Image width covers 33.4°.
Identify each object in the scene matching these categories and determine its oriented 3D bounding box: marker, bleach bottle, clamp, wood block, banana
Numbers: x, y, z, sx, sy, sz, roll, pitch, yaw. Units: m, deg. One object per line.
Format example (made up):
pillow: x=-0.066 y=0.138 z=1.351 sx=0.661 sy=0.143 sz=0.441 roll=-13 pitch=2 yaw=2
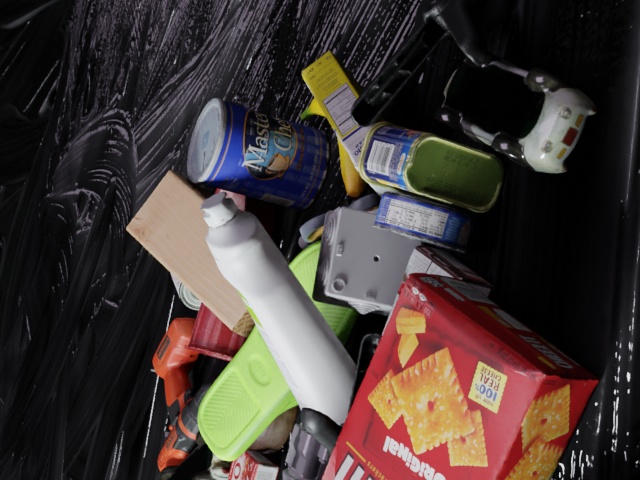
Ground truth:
marker: x=0.012 y=-0.018 z=1.184 sx=0.121 sy=0.020 sz=0.020 roll=-38 pitch=44 yaw=53
bleach bottle: x=-0.033 y=0.067 z=0.982 sx=0.068 sy=0.250 sz=0.103 roll=-35 pitch=22 yaw=-12
clamp: x=0.024 y=0.177 z=0.926 sx=0.039 sy=0.120 sz=0.171 roll=15 pitch=121 yaw=36
wood block: x=-0.114 y=0.020 z=1.221 sx=0.206 sy=0.090 sz=0.091 roll=39 pitch=94 yaw=33
banana: x=0.027 y=-0.121 z=1.189 sx=0.198 sy=0.037 sz=0.070 roll=-116 pitch=41 yaw=-55
clamp: x=0.107 y=-0.195 z=0.968 sx=0.165 sy=0.036 sz=0.209 roll=-27 pitch=30 yaw=44

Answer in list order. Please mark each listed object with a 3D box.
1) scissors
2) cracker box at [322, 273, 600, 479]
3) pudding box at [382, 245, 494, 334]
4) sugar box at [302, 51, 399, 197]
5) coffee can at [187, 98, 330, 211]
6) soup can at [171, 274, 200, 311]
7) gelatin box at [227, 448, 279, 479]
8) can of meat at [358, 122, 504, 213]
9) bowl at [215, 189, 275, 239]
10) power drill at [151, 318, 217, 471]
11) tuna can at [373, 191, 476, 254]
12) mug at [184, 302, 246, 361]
scissors: x=-0.008 y=0.001 z=1.144 sx=0.202 sy=0.096 sz=0.016 roll=-38 pitch=72 yaw=50
cracker box: x=0.094 y=0.154 z=0.815 sx=0.164 sy=0.072 sz=0.214 roll=39 pitch=112 yaw=49
pudding box: x=0.098 y=0.071 z=0.929 sx=0.090 sy=0.039 sz=0.113 roll=42 pitch=117 yaw=61
sugar box: x=0.045 y=-0.106 z=1.051 sx=0.048 sy=0.093 sz=0.176 roll=-38 pitch=42 yaw=8
coffee can: x=-0.073 y=-0.100 z=1.264 sx=0.103 sy=0.140 sz=0.103 roll=-43 pitch=40 yaw=50
soup can: x=-0.171 y=0.044 z=1.481 sx=0.068 sy=0.068 sz=0.102 roll=-66 pitch=26 yaw=20
gelatin box: x=-0.082 y=0.285 z=1.204 sx=0.073 sy=0.030 sz=0.089 roll=17 pitch=92 yaw=66
can of meat: x=0.097 y=-0.062 z=0.928 sx=0.084 sy=0.102 sz=0.057 roll=25 pitch=99 yaw=63
bowl: x=-0.099 y=-0.011 z=1.365 sx=0.162 sy=0.055 sz=0.162 roll=-169 pitch=90 yaw=-68
power drill: x=-0.173 y=0.195 z=1.415 sx=0.185 sy=0.057 sz=0.187 roll=-58 pitch=30 yaw=35
tuna can: x=0.092 y=-0.016 z=0.932 sx=0.086 sy=0.086 sz=0.034 roll=17 pitch=91 yaw=66
mug: x=-0.101 y=0.104 z=1.285 sx=0.117 sy=0.093 sz=0.081 roll=5 pitch=76 yaw=46
